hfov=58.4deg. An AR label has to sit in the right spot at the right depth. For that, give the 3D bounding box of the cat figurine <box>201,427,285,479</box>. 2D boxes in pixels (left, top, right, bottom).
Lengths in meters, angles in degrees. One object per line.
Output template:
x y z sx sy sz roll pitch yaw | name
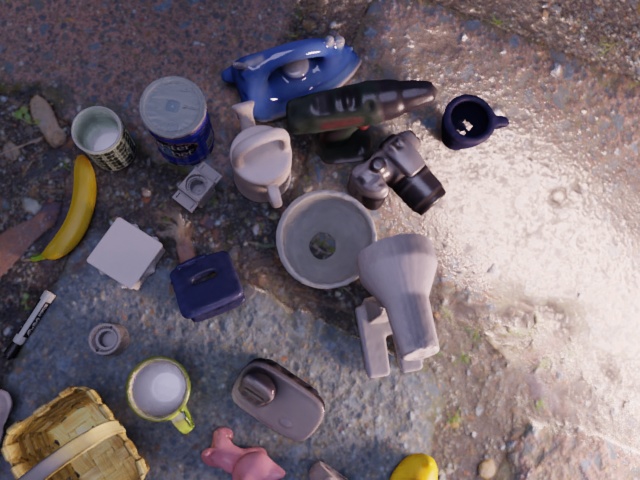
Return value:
-0.119 0.342 0.865 0.128 0.117 0.067 26 78 1 | cat figurine

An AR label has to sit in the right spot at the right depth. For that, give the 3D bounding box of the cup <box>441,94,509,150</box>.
0.265 -0.199 1.018 0.118 0.095 0.092 0 79 -5 | cup

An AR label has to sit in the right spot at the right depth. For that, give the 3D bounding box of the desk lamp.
0.122 0.107 0.884 0.118 0.213 0.203 -9 80 -6 | desk lamp

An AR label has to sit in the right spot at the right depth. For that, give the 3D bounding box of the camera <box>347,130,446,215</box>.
0.141 -0.102 0.985 0.143 0.100 0.137 -41 85 -11 | camera

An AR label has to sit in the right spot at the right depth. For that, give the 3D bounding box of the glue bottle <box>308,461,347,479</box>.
0.023 0.372 0.843 0.078 0.173 0.037 36 78 3 | glue bottle

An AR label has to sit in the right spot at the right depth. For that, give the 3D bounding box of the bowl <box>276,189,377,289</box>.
0.009 0.003 0.965 0.167 0.074 0.167 1 79 -5 | bowl

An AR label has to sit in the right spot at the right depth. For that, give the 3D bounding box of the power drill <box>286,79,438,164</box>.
0.058 -0.196 0.941 0.229 0.208 0.075 -8 79 -6 | power drill

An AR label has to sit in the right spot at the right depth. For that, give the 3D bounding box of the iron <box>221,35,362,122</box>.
-0.037 -0.304 0.988 0.258 0.141 0.118 -22 81 -9 | iron

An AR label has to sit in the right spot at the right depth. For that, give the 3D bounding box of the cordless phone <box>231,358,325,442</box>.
-0.061 0.241 0.855 0.147 0.185 0.094 30 78 2 | cordless phone

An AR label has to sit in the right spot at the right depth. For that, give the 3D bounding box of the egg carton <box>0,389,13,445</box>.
-0.531 0.294 0.862 0.107 0.069 0.150 12 78 -3 | egg carton

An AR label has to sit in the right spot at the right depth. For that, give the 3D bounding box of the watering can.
-0.099 -0.139 0.923 0.101 0.194 0.173 -42 85 -11 | watering can

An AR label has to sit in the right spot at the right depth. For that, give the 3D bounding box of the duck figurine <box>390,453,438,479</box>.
0.154 0.390 0.896 0.077 0.086 0.105 26 78 1 | duck figurine

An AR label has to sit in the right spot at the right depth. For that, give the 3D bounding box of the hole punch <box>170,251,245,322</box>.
-0.185 0.073 0.926 0.109 0.091 0.101 -23 81 -9 | hole punch
